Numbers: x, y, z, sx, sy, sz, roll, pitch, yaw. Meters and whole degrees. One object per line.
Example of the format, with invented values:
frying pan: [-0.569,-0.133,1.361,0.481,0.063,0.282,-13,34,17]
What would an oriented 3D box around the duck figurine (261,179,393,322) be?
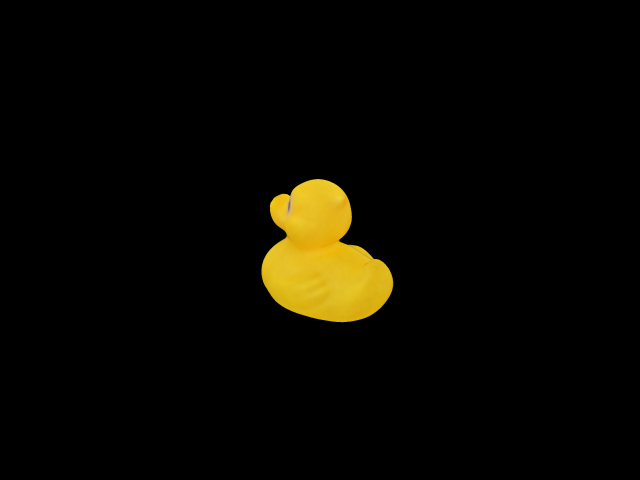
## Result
duck figurine: [0.004,0.001,0.400,0.104,0.086,0.078,22,37,34]
